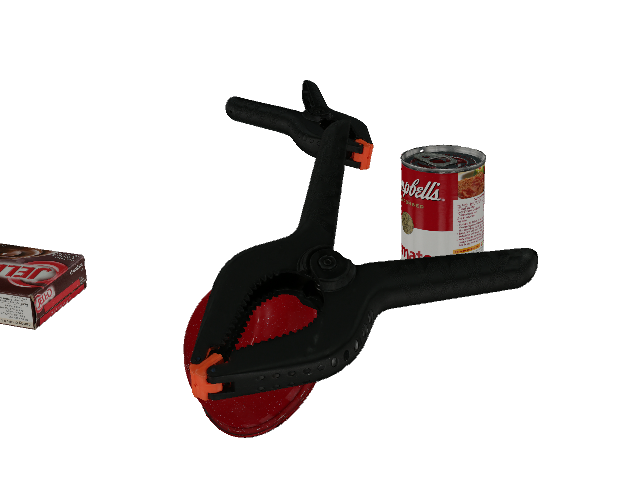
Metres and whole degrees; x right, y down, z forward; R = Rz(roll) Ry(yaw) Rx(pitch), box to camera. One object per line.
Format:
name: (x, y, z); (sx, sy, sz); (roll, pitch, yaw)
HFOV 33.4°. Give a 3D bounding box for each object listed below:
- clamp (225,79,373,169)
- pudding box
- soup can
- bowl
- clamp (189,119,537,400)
clamp: (-0.017, -0.120, 1.110); (0.120, 0.039, 0.172); (-19, 37, -27)
pudding box: (-0.279, 0.038, 0.947); (0.114, 0.039, 0.090); (5, 22, 17)
soup can: (0.099, -0.020, 0.865); (0.068, 0.102, 0.068); (-2, 21, 0)
bowl: (-0.069, 0.087, 0.932); (0.162, 0.162, 0.055); (0, -21, 45)
clamp: (0.000, 0.015, 0.625); (0.209, 0.036, 0.165); (-32, 58, -24)
